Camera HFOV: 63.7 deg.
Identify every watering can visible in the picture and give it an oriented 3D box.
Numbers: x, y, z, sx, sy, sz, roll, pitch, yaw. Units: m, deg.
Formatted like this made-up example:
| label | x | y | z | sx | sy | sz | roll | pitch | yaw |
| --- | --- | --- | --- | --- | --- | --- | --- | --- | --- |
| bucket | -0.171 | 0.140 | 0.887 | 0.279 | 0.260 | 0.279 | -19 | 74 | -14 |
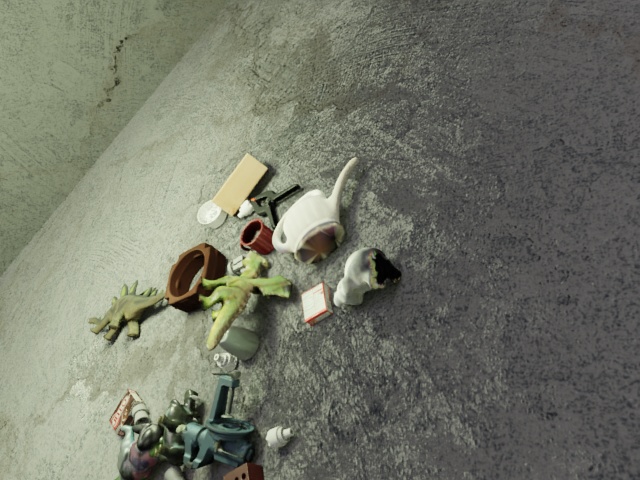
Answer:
| label | x | y | z | sx | sy | sz | roll | pitch | yaw |
| --- | --- | --- | --- | --- | --- | --- | --- | --- | --- |
| watering can | 0.004 | -0.072 | 1.438 | 0.345 | 0.102 | 0.229 | -41 | 41 | 12 |

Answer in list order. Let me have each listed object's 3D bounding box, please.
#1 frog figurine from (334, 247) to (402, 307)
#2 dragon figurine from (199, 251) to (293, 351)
| label | x | y | z | sx | sy | sz | roll | pitch | yaw |
| --- | --- | --- | --- | --- | --- | --- | --- | --- | --- |
| frog figurine | 0.091 | 0.088 | 1.228 | 0.157 | 0.122 | 0.140 | -26 | 12 | 41 |
| dragon figurine | -0.193 | 0.148 | 1.401 | 0.243 | 0.120 | 0.418 | -16 | 29 | -5 |
